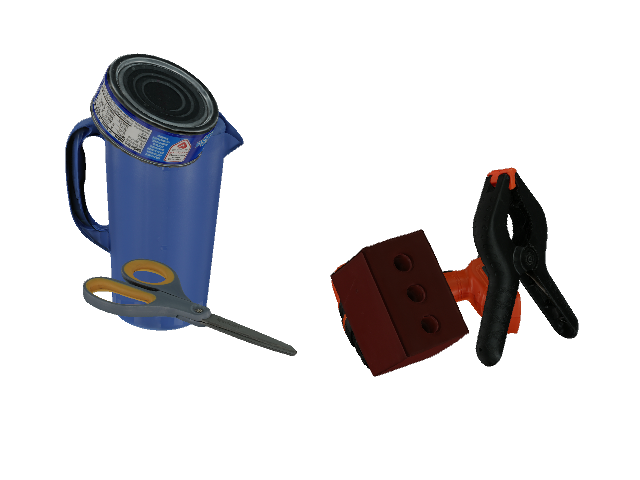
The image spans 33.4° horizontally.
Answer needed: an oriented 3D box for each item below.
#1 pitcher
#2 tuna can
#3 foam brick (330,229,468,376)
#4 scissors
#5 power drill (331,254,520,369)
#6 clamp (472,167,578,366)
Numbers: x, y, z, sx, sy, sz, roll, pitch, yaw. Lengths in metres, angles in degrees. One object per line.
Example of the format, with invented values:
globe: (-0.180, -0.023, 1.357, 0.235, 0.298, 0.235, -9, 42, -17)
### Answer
pitcher: (-0.185, -0.028, 1.180, 0.149, 0.243, 0.144, 26, 31, 35)
tuna can: (-0.115, -0.092, 0.750, 0.085, 0.086, 0.034, 0, -43, -40)
foam brick: (0.052, 0.042, 0.708, 0.052, 0.078, 0.051, -17, -13, -32)
scissors: (-0.110, 0.055, 0.949, 0.202, 0.016, 0.096, 11, 29, 7)
power drill: (0.113, 0.072, 1.139, 0.187, 0.057, 0.184, -4, 29, -9)
clamp: (0.166, 0.025, 0.940, 0.120, 0.171, 0.039, -24, 8, -40)
